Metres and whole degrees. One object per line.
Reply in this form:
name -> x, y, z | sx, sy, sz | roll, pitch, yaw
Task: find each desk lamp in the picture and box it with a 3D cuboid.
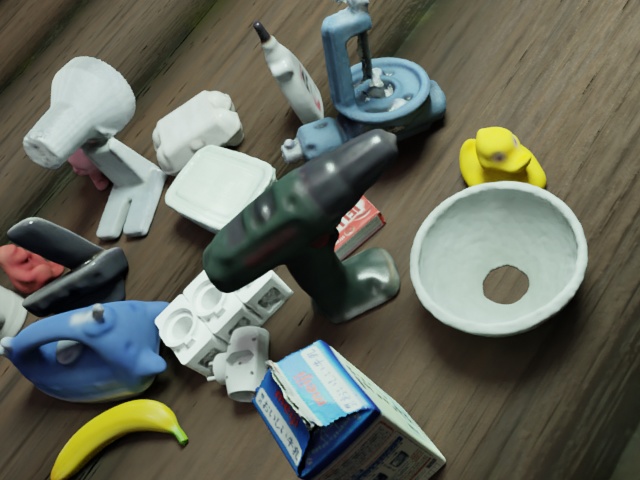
desk lamp -> -0.336, -0.139, 0.875 | 0.117, 0.214, 0.203 | -7, 57, 25

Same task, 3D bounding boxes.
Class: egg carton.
egg carton -> -0.195, -0.167, 0.910 | 0.150, 0.070, 0.107 | -32, 50, 8

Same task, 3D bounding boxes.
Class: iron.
iron -> -0.324, 0.139, 0.738 | 0.257, 0.142, 0.118 | -17, 54, 19

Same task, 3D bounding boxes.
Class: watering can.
watering can -> -0.549, 0.089, 0.860 | 0.172, 0.195, 0.101 | -8, 57, 25

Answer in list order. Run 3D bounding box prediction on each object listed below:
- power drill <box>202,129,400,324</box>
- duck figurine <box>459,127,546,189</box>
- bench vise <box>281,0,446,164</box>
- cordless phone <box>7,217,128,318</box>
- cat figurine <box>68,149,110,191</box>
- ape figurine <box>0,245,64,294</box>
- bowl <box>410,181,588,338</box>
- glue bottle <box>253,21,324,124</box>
power drill -> 0.006, 0.002, 0.600 | 0.229, 0.209, 0.075 | -28, 51, 10
duck figurine -> 0.195, -0.092, 0.635 | 0.077, 0.086, 0.104 | -46, 50, -4
bench vise -> 0.040, -0.165, 0.680 | 0.207, 0.220, 0.121 | -46, 50, -4
cordless phone -> -0.378, 0.037, 0.804 | 0.147, 0.186, 0.094 | -31, 50, 8
cat figurine -> -0.400, -0.150, 0.980 | 0.067, 0.118, 0.127 | -44, 50, -3
ape figurine -> -0.474, 0.040, 0.917 | 0.076, 0.092, 0.077 | -39, 50, 2
bowl -> 0.179, 0.028, 0.575 | 0.167, 0.075, 0.167 | -14, 55, 21
glue bottle -> -0.046, -0.237, 0.804 | 0.037, 0.174, 0.078 | -23, 52, 15
